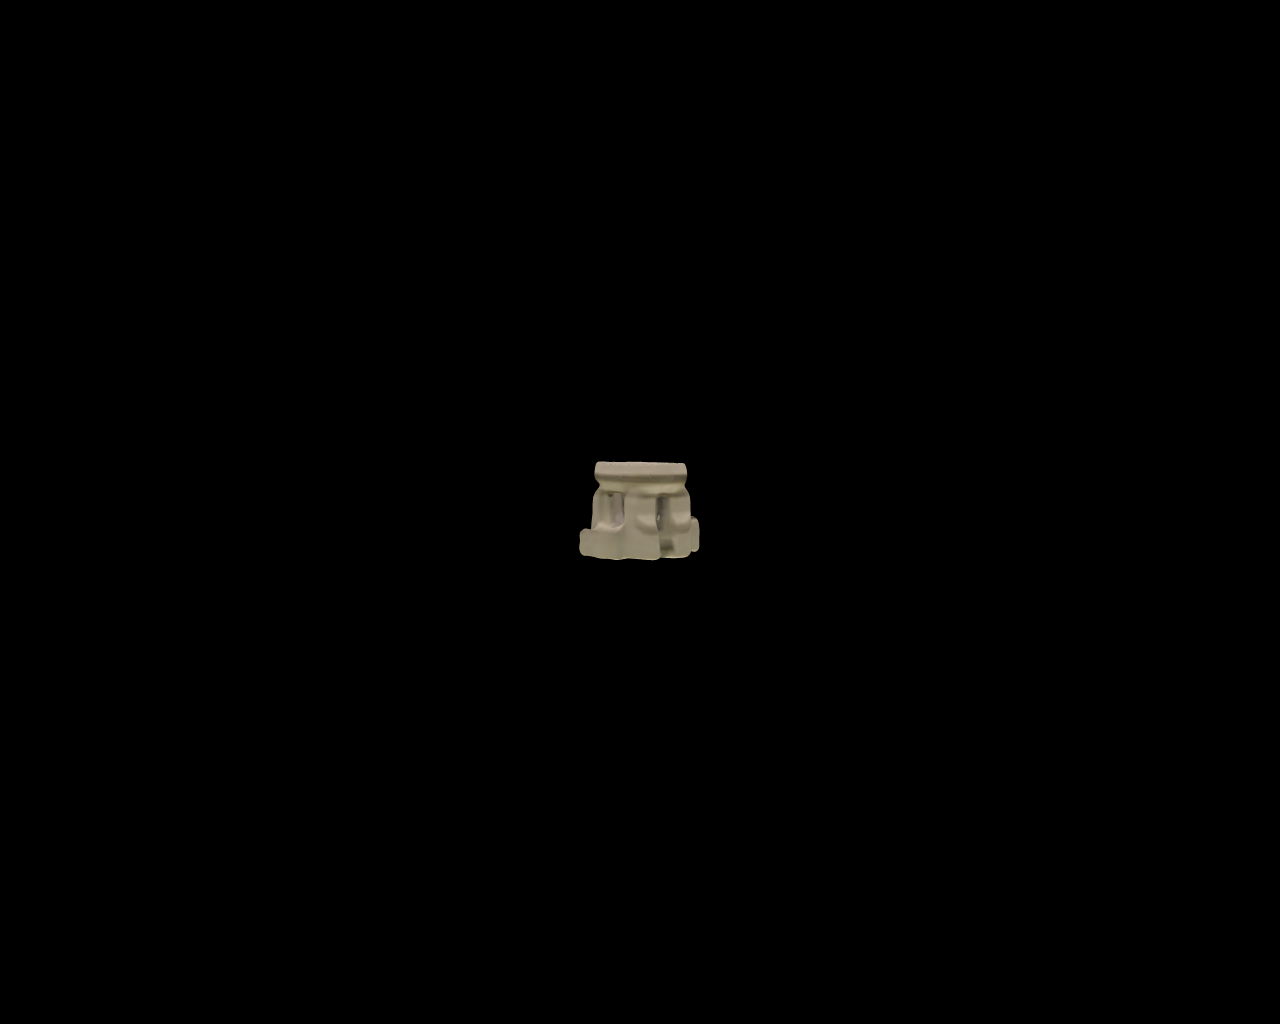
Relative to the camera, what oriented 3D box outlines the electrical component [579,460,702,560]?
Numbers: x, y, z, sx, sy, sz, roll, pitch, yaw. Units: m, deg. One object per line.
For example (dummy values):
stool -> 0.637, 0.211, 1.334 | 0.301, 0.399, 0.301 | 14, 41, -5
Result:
electrical component -> 0.001, -0.003, 0.650 | 0.078, 0.057, 0.058 | -3, 5, -37
